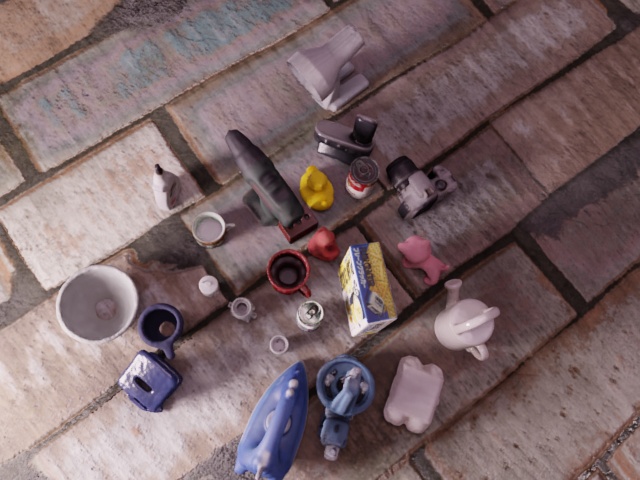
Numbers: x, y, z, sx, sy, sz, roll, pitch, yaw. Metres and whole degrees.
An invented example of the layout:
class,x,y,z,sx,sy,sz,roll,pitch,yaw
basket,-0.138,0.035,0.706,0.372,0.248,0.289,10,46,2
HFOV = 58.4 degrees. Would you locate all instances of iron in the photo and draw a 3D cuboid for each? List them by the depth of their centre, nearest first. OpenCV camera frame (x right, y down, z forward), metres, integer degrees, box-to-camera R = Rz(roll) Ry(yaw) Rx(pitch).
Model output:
class,x,y,z,sx,sy,sz,roll,pitch,yaw
iron,-0.081,0.359,1.152,0.118,0.141,0.258,21,73,1

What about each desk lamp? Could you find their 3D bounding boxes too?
class,x,y,z,sx,sy,sz,roll,pitch,yaw
desk lamp,0.024,-0.397,1.341,0.203,0.213,0.118,-40,81,-14

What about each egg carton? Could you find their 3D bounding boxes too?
class,x,y,z,sx,sy,sz,roll,pitch,yaw
egg carton,0.201,0.330,1.225,0.107,0.069,0.150,20,73,1

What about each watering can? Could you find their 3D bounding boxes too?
class,x,y,z,sx,sy,sz,roll,pitch,yaw
watering can,0.312,0.170,1.216,0.173,0.194,0.101,45,75,8

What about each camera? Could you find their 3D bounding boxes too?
class,x,y,z,sx,sy,sz,roll,pitch,yaw
camera,0.231,-0.141,1.346,0.143,0.101,0.137,-31,79,-13

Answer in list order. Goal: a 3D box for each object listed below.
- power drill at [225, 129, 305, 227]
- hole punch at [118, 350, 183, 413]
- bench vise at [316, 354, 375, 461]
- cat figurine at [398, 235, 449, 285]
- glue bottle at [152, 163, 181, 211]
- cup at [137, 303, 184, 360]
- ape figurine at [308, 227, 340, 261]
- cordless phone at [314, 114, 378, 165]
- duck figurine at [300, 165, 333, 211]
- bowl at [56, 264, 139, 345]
class,x,y,z,sx,sy,sz,roll,pitch,yaw
power drill,-0.125,-0.114,1.248,0.076,0.208,0.229,-39,81,-14
hole punch,-0.349,0.292,1.172,0.108,0.091,0.101,38,74,6
bench vise,0.057,0.326,1.134,0.121,0.219,0.207,-4,74,-6
cat figurine,0.233,0.037,1.287,0.127,0.117,0.067,34,74,5
glue bottle,-0.340,-0.126,1.249,0.037,0.173,0.078,14,73,-1
cup,-0.322,0.196,1.200,0.092,0.095,0.117,-21,77,-11
ape figurine,0.012,0.005,1.288,0.076,0.092,0.078,-2,74,-6
cordless phone,0.063,-0.257,1.319,0.147,0.185,0.094,17,73,0
duck figurine,-0.005,-0.124,1.327,0.077,0.086,0.104,-21,77,-11
bowl,-0.461,0.140,1.213,0.167,0.074,0.167,2,74,-5
